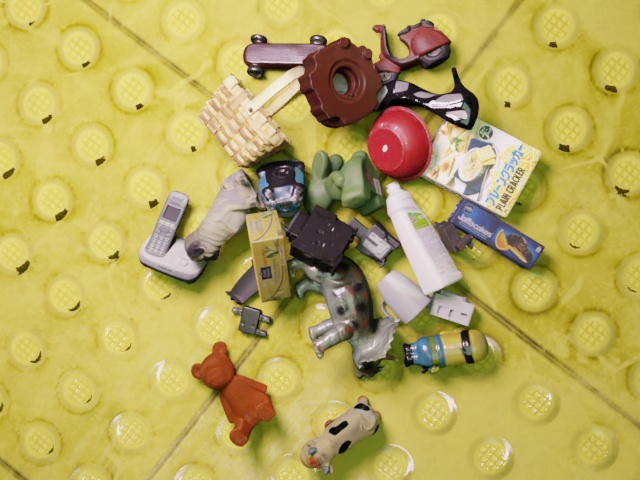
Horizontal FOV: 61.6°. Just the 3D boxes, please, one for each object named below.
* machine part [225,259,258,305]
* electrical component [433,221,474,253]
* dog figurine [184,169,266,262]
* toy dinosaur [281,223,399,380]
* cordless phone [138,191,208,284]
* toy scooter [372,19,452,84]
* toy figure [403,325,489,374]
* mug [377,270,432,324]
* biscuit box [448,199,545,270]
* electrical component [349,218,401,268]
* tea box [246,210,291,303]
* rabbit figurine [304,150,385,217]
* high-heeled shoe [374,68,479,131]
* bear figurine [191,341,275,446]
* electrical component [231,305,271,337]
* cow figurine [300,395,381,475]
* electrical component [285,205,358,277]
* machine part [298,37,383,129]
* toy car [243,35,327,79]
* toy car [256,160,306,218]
[{"bbox_3d":[-0.148,0.092,1.218,0.139,0.039,0.084,-40,94,3],"label":"machine part"},{"bbox_3d":[0.289,-0.008,1.157,0.045,0.102,0.078,-29,98,-4],"label":"electrical component"},{"bbox_3d":[-0.220,-0.055,1.170,0.191,0.172,0.121,-27,131,3],"label":"dog figurine"},{"bbox_3d":[0.046,0.121,1.170,0.192,0.131,0.404,-17,86,-7],"label":"toy dinosaur"},{"bbox_3d":[-0.308,-0.007,1.205,0.147,0.088,0.184,21,89,3],"label":"cordless phone"},{"bbox_3d":[0.184,-0.420,1.163,0.184,0.075,0.135,-23,89,9],"label":"toy scooter"},{"bbox_3d":[0.274,0.242,1.167,0.180,0.089,0.082,-7,99,2],"label":"toy figure"},{"bbox_3d":[0.174,0.126,1.183,0.107,0.081,0.109,48,131,9],"label":"mug"},{"bbox_3d":[0.379,-0.013,1.166,0.203,0.059,0.062,31,93,3],"label":"biscuit box"},{"bbox_3d":[0.113,-0.002,1.185,0.119,0.048,0.075,36,105,5],"label":"electrical component"},{"bbox_3d":[-0.106,0.035,1.113,0.068,0.098,0.169,-11,128,-8],"label":"tea box"},{"bbox_3d":[0.031,-0.117,1.159,0.170,0.121,0.159,-19,80,28],"label":"rabbit figurine"},{"bbox_3d":[0.207,-0.267,1.129,0.249,0.086,0.145,-14,75,30],"label":"high-heeled shoe"},{"bbox_3d":[-0.196,0.330,1.185,0.120,0.132,0.196,-41,95,1],"label":"bear figurine"},{"bbox_3d":[-0.161,0.185,1.228,0.094,0.021,0.063,16,93,3],"label":"electrical component"},{"bbox_3d":[0.043,0.432,1.170,0.195,0.127,0.085,-35,86,2],"label":"cow figurine"},{"bbox_3d":[-0.002,-0.003,1.124,0.134,0.058,0.115,27,64,5],"label":"electrical component"},{"bbox_3d":[0.045,-0.318,1.093,0.179,0.056,0.179,-3,96,-28],"label":"machine part"},{"bbox_3d":[-0.071,-0.404,1.189,0.202,0.053,0.089,3,81,7],"label":"toy car"},{"bbox_3d":[-0.078,-0.102,1.168,0.109,0.162,0.102,-10,130,-4],"label":"toy car"}]
